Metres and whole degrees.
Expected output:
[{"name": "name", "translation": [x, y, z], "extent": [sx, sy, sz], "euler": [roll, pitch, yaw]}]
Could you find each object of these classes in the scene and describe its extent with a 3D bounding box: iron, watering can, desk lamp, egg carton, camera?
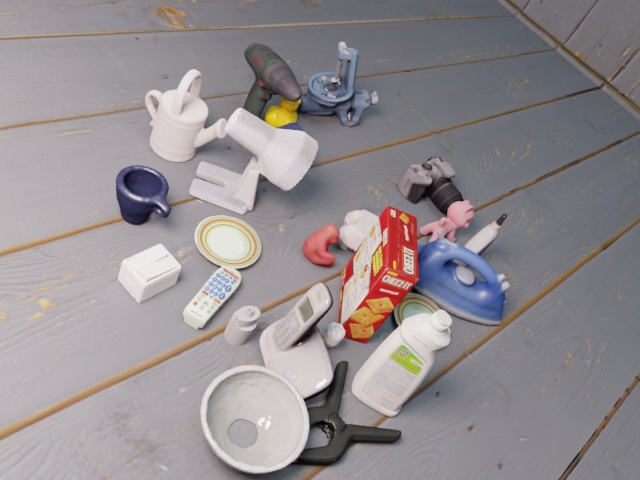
[{"name": "iron", "translation": [0.319, 0.082, 1.243], "extent": [0.258, 0.141, 0.119], "euler": [30, 43, -2]}, {"name": "watering can", "translation": [-0.273, -0.260, 1.176], "extent": [0.173, 0.194, 0.101], "euler": [15, 45, -17]}, {"name": "desk lamp", "translation": [-0.132, -0.153, 1.145], "extent": [0.203, 0.213, 0.118], "euler": [19, 44, -13]}, {"name": "egg carton", "translation": [0.114, 0.000, 1.252], "extent": [0.150, 0.069, 0.107], "euler": [27, 43, -5]}, {"name": "camera", "translation": [0.298, -0.137, 1.462], "extent": [0.144, 0.100, 0.136], "euler": [-14, 59, -38]}]

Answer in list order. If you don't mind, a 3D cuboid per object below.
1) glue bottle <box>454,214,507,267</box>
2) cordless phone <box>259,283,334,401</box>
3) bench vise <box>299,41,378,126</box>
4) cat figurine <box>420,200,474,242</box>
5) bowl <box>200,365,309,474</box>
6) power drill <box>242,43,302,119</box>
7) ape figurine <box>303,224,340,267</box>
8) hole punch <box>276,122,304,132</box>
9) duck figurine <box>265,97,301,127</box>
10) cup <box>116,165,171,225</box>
[{"name": "glue bottle", "translation": [0.381, -0.002, 1.333], "extent": [0.078, 0.173, 0.037], "euler": [-23, 64, -41]}, {"name": "cordless phone", "translation": [-0.020, 0.168, 0.935], "extent": [0.094, 0.185, 0.147], "euler": [-5, 54, -33]}, {"name": "bench vise", "translation": [0.064, -0.413, 1.493], "extent": [0.208, 0.219, 0.121], "euler": [-11, 57, -36]}, {"name": "cat figurine", "translation": [0.319, -0.049, 1.381], "extent": [0.128, 0.117, 0.067], "euler": [-18, 61, -40]}, {"name": "bowl", "translation": [-0.105, 0.280, 0.865], "extent": [0.168, 0.074, 0.167], "euler": [16, 45, -17]}, {"name": "power drill", "translation": [-0.125, -0.332, 1.317], "extent": [0.076, 0.208, 0.229], "euler": [-6, 55, -34]}, {"name": "ape figurine", "translation": [0.011, 0.004, 1.172], "extent": [0.076, 0.092, 0.078], "euler": [22, 44, -11]}, {"name": "hole punch", "translation": [-0.084, -0.209, 1.314], "extent": [0.101, 0.091, 0.108], "euler": [-9, 56, -35]}, {"name": "duck figurine", "translation": [-0.086, -0.328, 1.426], "extent": [0.077, 0.086, 0.105], "euler": [42, 44, 11]}, {"name": "cup", "translation": [-0.320, -0.066, 1.043], "extent": [0.117, 0.095, 0.092], "euler": [41, 43, 10]}]
